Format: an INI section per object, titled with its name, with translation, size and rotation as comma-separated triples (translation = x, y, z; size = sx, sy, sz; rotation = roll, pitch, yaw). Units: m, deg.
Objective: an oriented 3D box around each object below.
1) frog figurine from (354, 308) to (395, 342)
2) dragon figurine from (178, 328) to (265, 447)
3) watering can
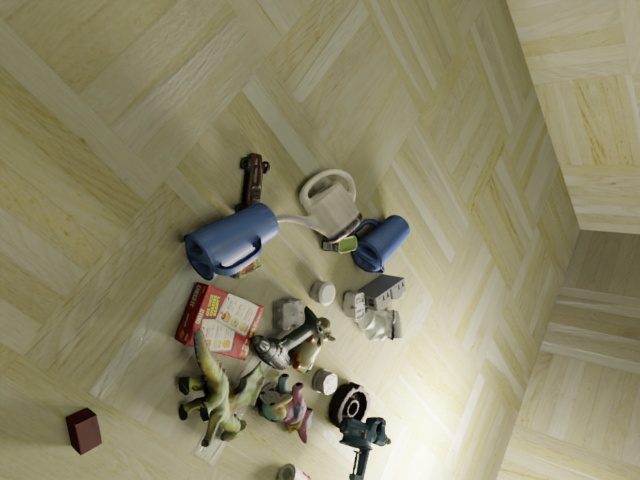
[frog figurine]
translation = 0.195, 0.309, 1.932
size = 0.159, 0.123, 0.136
rotation = 9, 98, -11
[dragon figurine]
translation = -0.254, 0.403, 1.422
size = 0.244, 0.123, 0.405
rotation = -12, 116, -49
[watering can]
translation = 0.005, -0.084, 1.661
size = 0.353, 0.103, 0.223
rotation = -41, 101, -28
